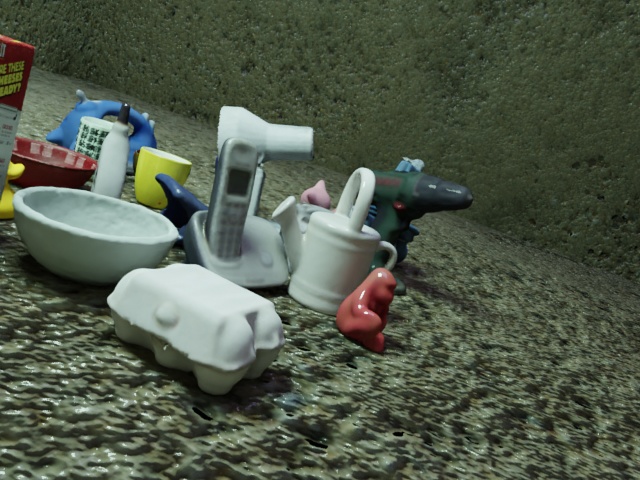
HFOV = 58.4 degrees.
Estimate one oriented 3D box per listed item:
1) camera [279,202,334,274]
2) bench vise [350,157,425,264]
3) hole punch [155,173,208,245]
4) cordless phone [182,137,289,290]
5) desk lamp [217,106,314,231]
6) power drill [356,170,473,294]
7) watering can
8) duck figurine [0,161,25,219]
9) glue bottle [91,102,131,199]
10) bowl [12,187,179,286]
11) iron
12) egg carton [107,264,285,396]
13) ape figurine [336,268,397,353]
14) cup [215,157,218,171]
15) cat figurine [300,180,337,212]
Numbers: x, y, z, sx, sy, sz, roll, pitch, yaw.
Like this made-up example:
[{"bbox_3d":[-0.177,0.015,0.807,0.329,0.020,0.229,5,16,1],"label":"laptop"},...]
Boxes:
[{"bbox_3d":[0.009,0.003,0.934,0.137,0.101,0.143,15,13,-19],"label":"camera"},{"bbox_3d":[0.132,-0.054,1.094,0.121,0.220,0.208,24,13,22],"label":"bench vise"},{"bbox_3d":[-0.199,-0.044,0.851,0.101,0.091,0.108,10,15,-37],"label":"hole punch"},{"bbox_3d":[-0.090,-0.030,0.728,0.093,0.185,0.148,27,14,35],"label":"cordless phone"},{"bbox_3d":[-0.104,-0.119,1.038,0.203,0.213,0.118,18,12,-4],"label":"desk lamp"},{"bbox_3d":[0.132,-0.020,0.970,0.076,0.208,0.228,6,17,-46],"label":"power drill"},{"bbox_3d":[0.023,-0.006,0.771,0.173,0.194,0.100,11,14,-33],"label":"watering can"},{"bbox_3d":[-0.409,-0.076,0.688,0.105,0.086,0.077,7,17,-44],"label":"duck figurine"},{"bbox_3d":[-0.288,-0.105,0.792,0.037,0.173,0.078,12,14,-30],"label":"glue bottle"},{"bbox_3d":[-0.242,0.004,0.611,0.167,0.075,0.167,18,12,-4],"label":"bowl"},{"bbox_3d":[-0.415,-0.218,1.184,0.118,0.141,0.259,25,13,28],"label":"iron"},{"bbox_3d":[-0.110,0.073,0.511,0.150,0.069,0.107,24,13,22],"label":"egg carton"},{"bbox_3d":[0.065,0.079,0.700,0.076,0.092,0.078,26,14,32],"label":"ape figurine"},{"bbox_3d":[-0.195,-0.126,1.221,0.092,0.095,0.117,6,17,-46],"label":"cup"},{"bbox_3d":[0.003,-0.062,1.178,0.128,0.118,0.067,8,16,-42],"label":"cat figurine"}]
